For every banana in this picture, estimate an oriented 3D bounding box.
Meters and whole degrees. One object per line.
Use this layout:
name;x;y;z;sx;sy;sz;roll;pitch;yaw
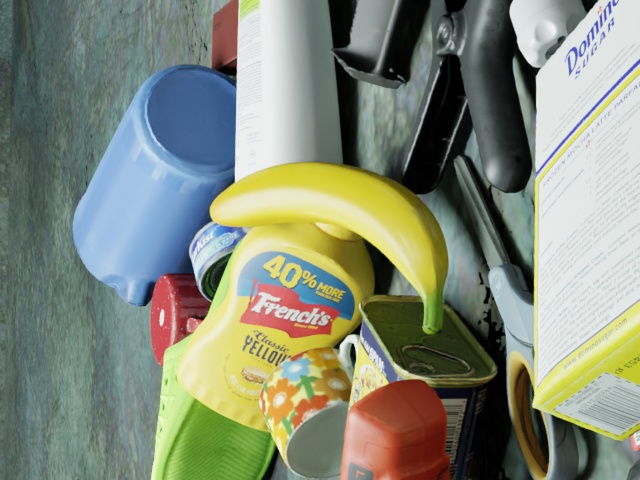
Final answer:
banana;0.009;-0.013;0.632;0.198;0.037;0.069;26;79;43

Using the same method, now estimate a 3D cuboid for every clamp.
clamp;0.085;-0.101;0.566;0.120;0.039;0.171;-156;70;-63

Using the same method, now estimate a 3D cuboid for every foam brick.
foam brick;-0.053;-0.167;0.876;0.078;0.051;0.053;175;97;-66

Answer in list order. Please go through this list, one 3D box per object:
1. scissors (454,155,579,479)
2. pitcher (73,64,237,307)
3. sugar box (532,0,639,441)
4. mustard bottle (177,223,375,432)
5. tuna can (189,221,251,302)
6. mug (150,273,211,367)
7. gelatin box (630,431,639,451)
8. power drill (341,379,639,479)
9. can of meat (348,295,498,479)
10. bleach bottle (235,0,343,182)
scissors;0.104;0.021;0.536;0.096;0.016;0.202;120;146;-59
pitcher;-0.136;-0.060;0.950;0.149;0.144;0.243;52;149;6
sugar box;0.121;-0.024;0.404;0.093;0.048;0.176;126;162;-50
mustard bottle;-0.018;0.038;0.718;0.192;0.096;0.058;-61;5;25
tuna can;-0.056;0.015;0.828;0.086;0.086;0.034;117;145;-45
mug;-0.094;0.071;0.917;0.117;0.081;0.093;-170;82;-66
gelatin box;0.150;0.035;0.419;0.089;0.030;0.073;130;135;-54
power drill;0.085;0.135;0.465;0.188;0.057;0.184;31;124;47
can of meat;0.053;0.090;0.599;0.102;0.057;0.084;-122;37;-64
bleach bottle;-0.026;-0.157;0.775;0.103;0.068;0.251;180;88;-66
